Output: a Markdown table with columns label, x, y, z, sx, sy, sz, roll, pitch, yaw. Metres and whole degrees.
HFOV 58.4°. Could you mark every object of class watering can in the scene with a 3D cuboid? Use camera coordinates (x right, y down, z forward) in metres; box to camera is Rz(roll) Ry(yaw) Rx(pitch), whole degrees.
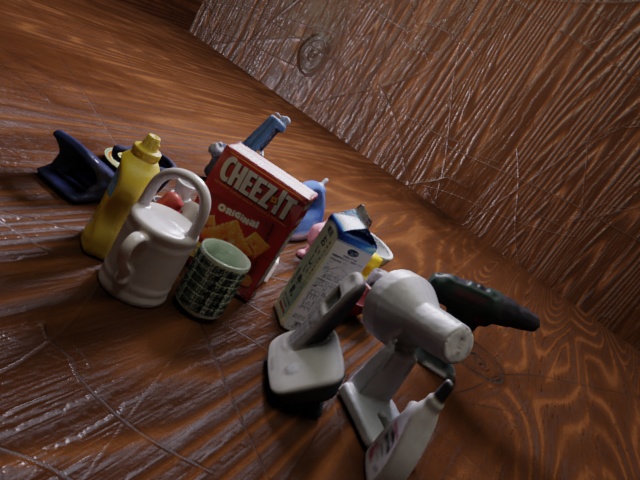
| label | x | y | z | sx | sy | sz | roll | pitch | yaw |
| --- | --- | --- | --- | --- | --- | --- | --- | --- | --- |
| watering can | -0.219 | -0.014 | 0.795 | 0.101 | 0.194 | 0.172 | 28 | 18 | -16 |

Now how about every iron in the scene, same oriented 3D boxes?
| label | x | y | z | sx | sy | sz | roll | pitch | yaw |
| --- | --- | --- | --- | --- | --- | --- | --- | --- | --- |
| iron | -0.054 | -0.084 | 1.362 | 0.118 | 0.141 | 0.259 | 36 | 17 | 11 |

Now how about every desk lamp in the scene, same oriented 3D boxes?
| label | x | y | z | sx | sy | sz | roll | pitch | yaw |
| --- | --- | --- | --- | --- | --- | --- | --- | --- | --- |
| desk lamp | 0.127 | 0.175 | 0.861 | 0.118 | 0.213 | 0.202 | 22 | 20 | -31 |

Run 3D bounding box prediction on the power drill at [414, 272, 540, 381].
| label | x | y | z | sx | sy | sz | roll | pitch | yaw |
| --- | --- | --- | --- | --- | --- | --- | --- | --- | --- |
| power drill | 0.290 | 0.177 | 1.152 | 0.229 | 0.208 | 0.076 | 33 | 17 | 1 |

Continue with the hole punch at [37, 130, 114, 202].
| label | x | y | z | sx | sy | sz | roll | pitch | yaw |
| --- | --- | --- | --- | --- | --- | --- | --- | --- | --- |
| hole punch | -0.395 | -0.125 | 0.957 | 0.108 | 0.091 | 0.101 | 37 | 18 | 14 |

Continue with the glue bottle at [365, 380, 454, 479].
| label | x | y | z | sx | sy | sz | roll | pitch | yaw |
| --- | --- | --- | --- | --- | --- | --- | --- | --- | --- |
| glue bottle | 0.116 | 0.243 | 0.728 | 0.037 | 0.173 | 0.078 | 29 | 18 | -13 |

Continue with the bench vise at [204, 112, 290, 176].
| label | x | y | z | sx | sy | sz | roll | pitch | yaw |
| --- | --- | --- | --- | --- | --- | --- | --- | --- | --- |
| bench vise | -0.163 | -0.213 | 1.386 | 0.121 | 0.219 | 0.208 | 38 | 18 | 15 |

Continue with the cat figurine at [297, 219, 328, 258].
| label | x | y | z | sx | sy | sz | roll | pitch | yaw |
| --- | --- | --- | --- | --- | --- | --- | --- | --- | --- |
| cat figurine | 0.012 | 0.005 | 1.280 | 0.067 | 0.117 | 0.128 | 44 | 20 | 32 |

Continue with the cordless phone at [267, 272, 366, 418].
| label | x | y | z | sx | sy | sz | roll | pitch | yaw |
| --- | --- | --- | --- | --- | --- | --- | --- | --- | --- |
| cordless phone | 0.006 | 0.136 | 0.799 | 0.094 | 0.185 | 0.147 | 27 | 18 | -19 |

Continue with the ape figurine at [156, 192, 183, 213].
| label | x | y | z | sx | sy | sz | roll | pitch | yaw |
| --- | --- | --- | --- | --- | --- | --- | --- | --- | --- |
| ape figurine | -0.261 | -0.038 | 0.957 | 0.076 | 0.092 | 0.078 | 35 | 17 | 7 |

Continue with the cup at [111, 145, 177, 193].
| label | x | y | z | sx | sy | sz | roll | pitch | yaw |
| --- | --- | --- | --- | --- | --- | --- | --- | --- | --- |
| cup | -0.331 | -0.117 | 1.039 | 0.118 | 0.095 | 0.091 | 20 | 21 | -36 |

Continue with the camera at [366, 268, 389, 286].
| label | x | y | z | sx | sy | sz | roll | pitch | yaw |
| --- | --- | --- | --- | --- | --- | --- | --- | --- | --- |
| camera | 0.173 | 0.133 | 1.246 | 0.143 | 0.100 | 0.136 | 28 | 18 | -16 |

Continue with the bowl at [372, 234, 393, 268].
| label | x | y | z | sx | sy | sz | roll | pitch | yaw |
| --- | --- | --- | --- | --- | --- | --- | --- | --- | --- |
| bowl | 0.097 | 0.026 | 1.447 | 0.168 | 0.074 | 0.167 | 30 | 17 | -10 |

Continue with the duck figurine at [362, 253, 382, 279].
| label | x | y | z | sx | sy | sz | roll | pitch | yaw |
| --- | --- | --- | --- | --- | --- | --- | --- | --- | --- |
| duck figurine | 0.112 | 0.070 | 1.334 | 0.105 | 0.086 | 0.077 | 29 | 18 | -14 |
